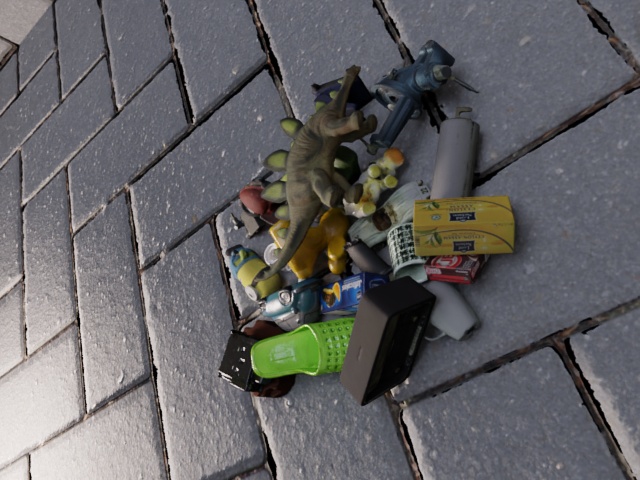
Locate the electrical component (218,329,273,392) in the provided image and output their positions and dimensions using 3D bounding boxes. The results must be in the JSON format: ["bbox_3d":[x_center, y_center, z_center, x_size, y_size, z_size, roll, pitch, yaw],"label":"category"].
[{"bbox_3d":[-0.154,0.267,1.176,0.134,0.058,0.115,9,82,41],"label":"electrical component"}]

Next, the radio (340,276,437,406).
[{"bbox_3d":[0.120,0.179,0.966,0.073,0.131,0.229,42,134,36],"label":"radio"}]

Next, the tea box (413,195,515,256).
[{"bbox_3d":[0.253,-0.026,0.956,0.170,0.068,0.098,-2,31,12],"label":"tea box"}]

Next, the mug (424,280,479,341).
[{"bbox_3d":[0.227,0.139,0.980,0.109,0.080,0.107,-50,58,6],"label":"mug"}]

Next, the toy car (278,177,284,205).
[{"bbox_3d":[-0.083,-0.134,1.318,0.202,0.053,0.089,-35,55,26],"label":"toy car"}]

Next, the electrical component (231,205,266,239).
[{"bbox_3d":[-0.179,-0.051,1.343,0.102,0.045,0.078,-32,81,49],"label":"electrical component"}]

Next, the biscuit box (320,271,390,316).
[{"bbox_3d":[0.066,0.110,1.067,0.203,0.059,0.063,151,124,-62],"label":"biscuit box"}]

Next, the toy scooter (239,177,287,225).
[{"bbox_3d":[-0.100,-0.089,1.245,0.184,0.075,0.135,34,135,6],"label":"toy scooter"}]

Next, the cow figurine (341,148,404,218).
[{"bbox_3d":[0.112,-0.118,1.132,0.167,0.068,0.098,-50,7,-18],"label":"cow figurine"}]

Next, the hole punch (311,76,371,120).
[{"bbox_3d":[0.052,-0.300,1.219,0.116,0.142,0.092,-12,74,22],"label":"hole punch"}]

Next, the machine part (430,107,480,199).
[{"bbox_3d":[0.260,-0.144,1.041,0.079,0.079,0.243,2,79,38],"label":"machine part"}]

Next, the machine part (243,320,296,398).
[{"bbox_3d":[-0.123,0.268,1.225,0.179,0.056,0.179,-13,68,34],"label":"machine part"}]

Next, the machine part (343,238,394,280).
[{"bbox_3d":[0.106,0.051,1.093,0.139,0.039,0.084,45,114,-1],"label":"machine part"}]

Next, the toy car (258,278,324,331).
[{"bbox_3d":[-0.056,0.150,1.182,0.162,0.109,0.103,-30,79,39],"label":"toy car"}]

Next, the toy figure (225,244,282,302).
[{"bbox_3d":[-0.161,0.075,1.297,0.089,0.082,0.180,-53,50,15],"label":"toy figure"}]

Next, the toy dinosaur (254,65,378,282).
[{"bbox_3d":[-0.016,-0.123,1.058,0.199,0.105,0.471,19,91,35],"label":"toy dinosaur"}]

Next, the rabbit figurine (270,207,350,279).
[{"bbox_3d":[-0.002,-0.004,1.170,0.173,0.121,0.162,-34,60,-14],"label":"rabbit figurine"}]

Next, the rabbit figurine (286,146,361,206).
[{"bbox_3d":[0.003,-0.153,1.192,0.170,0.159,0.121,25,90,21],"label":"rabbit figurine"}]

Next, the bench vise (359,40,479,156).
[{"bbox_3d":[0.174,-0.278,1.099,0.224,0.128,0.240,25,83,56],"label":"bench vise"}]

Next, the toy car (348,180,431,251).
[{"bbox_3d":[0.147,-0.046,1.111,0.202,0.056,0.073,-37,57,24],"label":"toy car"}]
